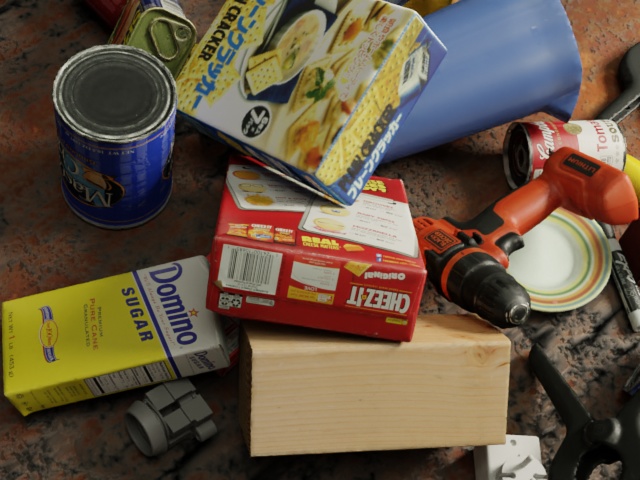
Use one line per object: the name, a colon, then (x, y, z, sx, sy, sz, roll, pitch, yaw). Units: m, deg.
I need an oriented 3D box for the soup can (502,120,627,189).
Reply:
soup can: (0.240, -0.084, 1.049, 0.102, 0.068, 0.068, -3, 1, -11)

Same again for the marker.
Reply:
marker: (0.287, 0.030, 1.019, 0.020, 0.121, 0.020, -11, -28, -6)

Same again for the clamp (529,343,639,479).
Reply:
clamp: (0.226, 0.159, 0.870, 0.165, 0.210, 0.036, -8, -41, 43)

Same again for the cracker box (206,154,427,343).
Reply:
cracker box: (-0.006, 0.001, 0.897, 0.164, 0.072, 0.213, 9, 21, -5)

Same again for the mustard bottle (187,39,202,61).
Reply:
mustard bottle: (-0.057, -0.185, 1.065, 0.191, 0.096, 0.058, -12, -28, -16)

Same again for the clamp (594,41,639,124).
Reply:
clamp: (0.362, -0.152, 1.126, 0.120, 0.171, 0.039, 24, -31, 4)

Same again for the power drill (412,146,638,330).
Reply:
power drill: (0.180, -0.005, 0.932, 0.187, 0.057, 0.185, -28, 30, -12)

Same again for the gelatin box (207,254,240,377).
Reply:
gelatin box: (-0.089, 0.064, 0.930, 0.073, 0.089, 0.030, -41, -18, -28)

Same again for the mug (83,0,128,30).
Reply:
mug: (-0.191, -0.268, 1.066, 0.081, 0.117, 0.093, 46, 11, 11)

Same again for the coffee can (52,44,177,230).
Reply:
coffee can: (-0.179, -0.088, 0.939, 0.102, 0.103, 0.140, 0, -30, -10)

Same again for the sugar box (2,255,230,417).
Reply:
sugar box: (-0.168, 0.077, 0.872, 0.176, 0.093, 0.048, -15, -35, 1)

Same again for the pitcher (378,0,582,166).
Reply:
pitcher: (0.109, -0.162, 1.008, 0.243, 0.145, 0.149, -21, 38, 0)

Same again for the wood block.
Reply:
wood block: (0.040, 0.115, 0.869, 0.206, 0.091, 0.090, -1, 11, -10)

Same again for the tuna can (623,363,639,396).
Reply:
tuna can: (0.306, 0.109, 0.937, 0.034, 0.086, 0.086, 38, 9, 11)

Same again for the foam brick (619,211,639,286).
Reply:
foam brick: (0.327, 0.001, 1.009, 0.053, 0.051, 0.078, -5, -31, -14)

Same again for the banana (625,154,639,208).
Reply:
banana: (0.369, -0.030, 1.060, 0.198, 0.037, 0.069, 24, 40, 4)

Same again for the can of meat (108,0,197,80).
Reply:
can of meat: (-0.164, -0.181, 1.007, 0.057, 0.102, 0.084, 21, 22, -26)
